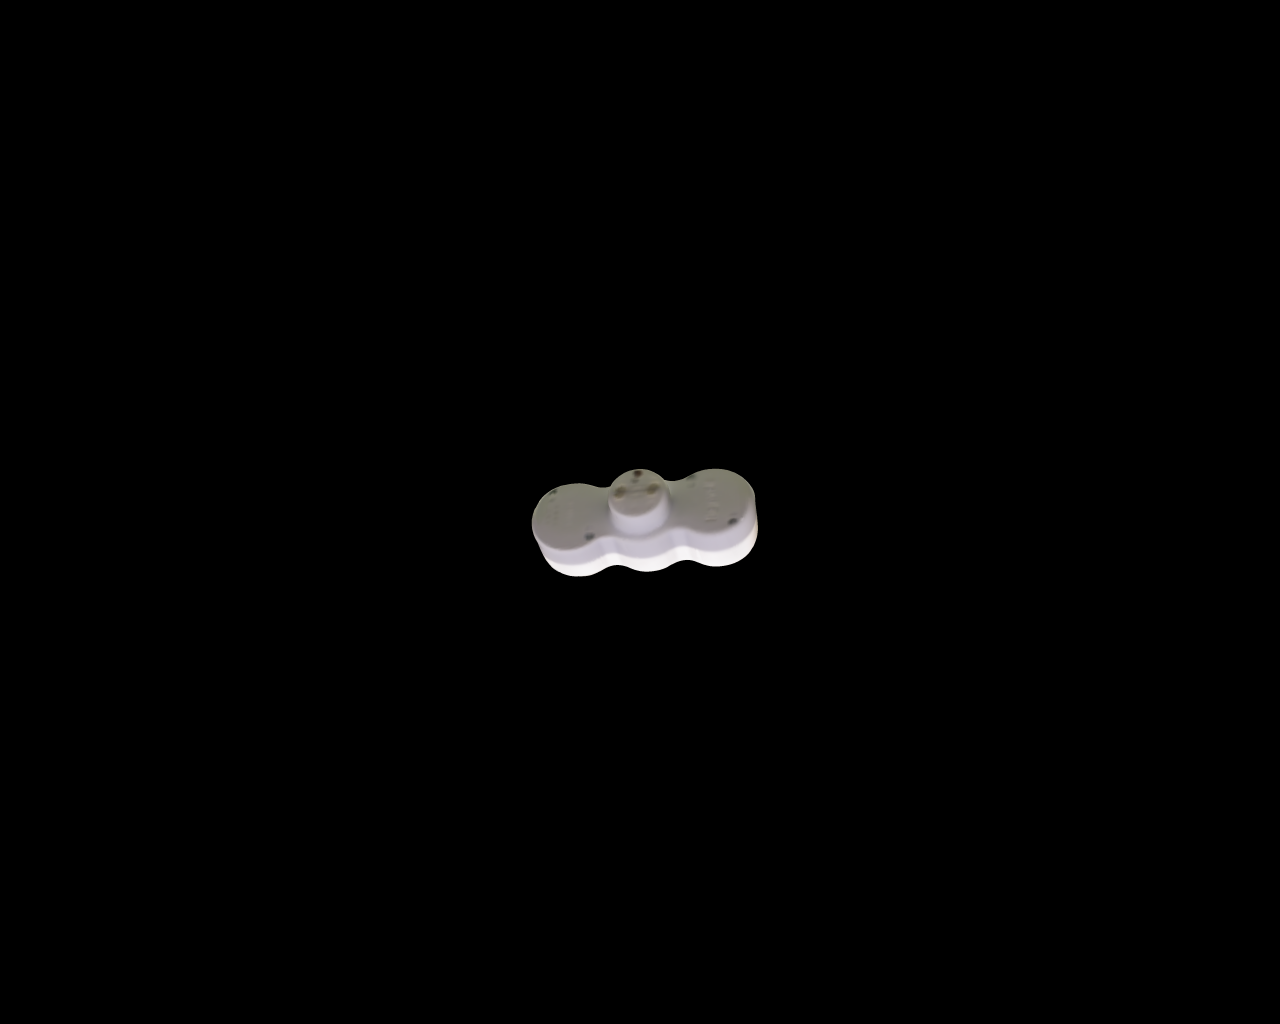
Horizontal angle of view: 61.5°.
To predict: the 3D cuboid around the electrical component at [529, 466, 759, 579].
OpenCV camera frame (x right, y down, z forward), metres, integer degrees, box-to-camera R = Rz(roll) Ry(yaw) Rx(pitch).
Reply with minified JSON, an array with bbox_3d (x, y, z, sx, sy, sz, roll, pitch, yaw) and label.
[{"bbox_3d":[0.001,-0.003,0.650,0.138,0.052,0.073,-5,-35,7],"label":"electrical component"}]
